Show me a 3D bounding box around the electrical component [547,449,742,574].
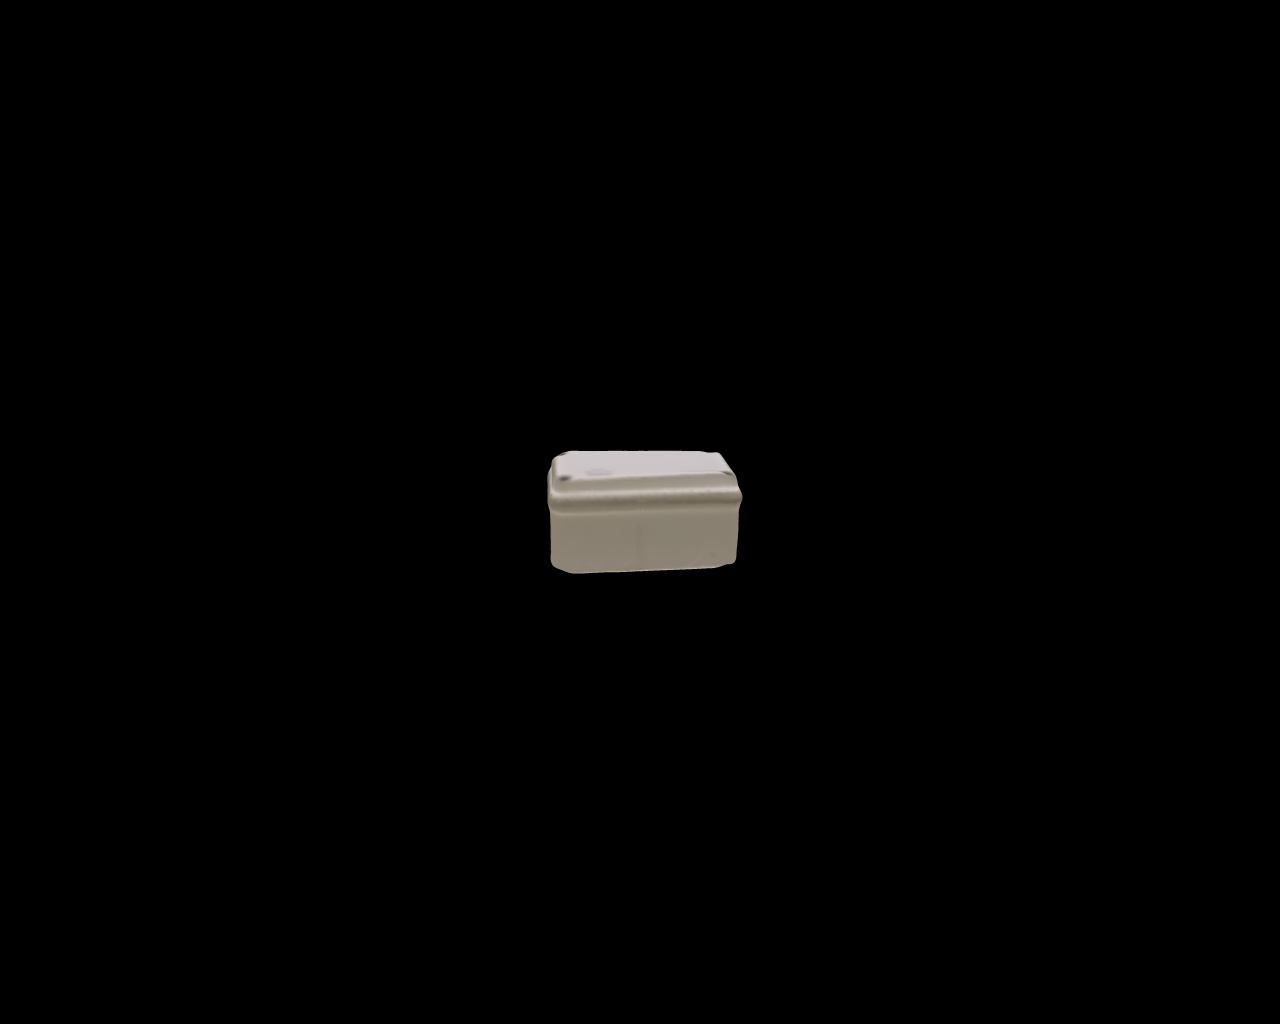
[{"bbox_3d":[0.001,-0.003,0.650,0.113,0.057,0.078,-1,16,-5],"label":"electrical component"}]
